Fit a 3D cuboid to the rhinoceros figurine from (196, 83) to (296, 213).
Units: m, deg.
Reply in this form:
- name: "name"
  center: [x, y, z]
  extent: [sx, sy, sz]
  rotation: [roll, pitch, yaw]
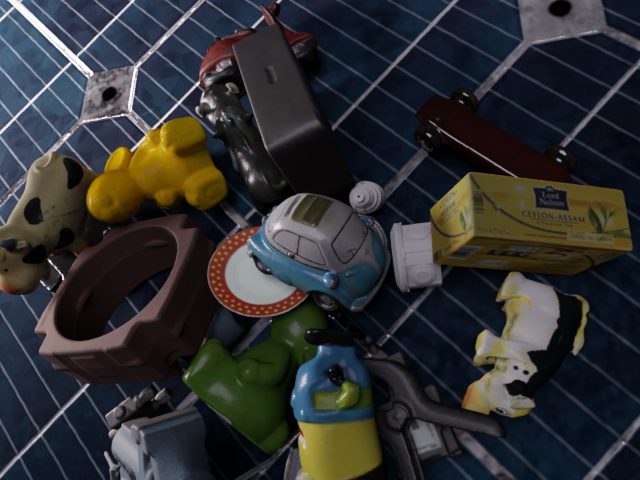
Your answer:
- name: "rhinoceros figurine"
  center: [-0.102, -0.125, 0.722]
  extent: [0.073, 0.112, 0.190]
  rotation: [-33, 72, 6]

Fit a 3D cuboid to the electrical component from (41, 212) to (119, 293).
- name: "electrical component"
  center: [-0.350, 0.012, 0.778]
  extent: [0.115, 0.058, 0.134]
  rotation: [34, 82, 27]

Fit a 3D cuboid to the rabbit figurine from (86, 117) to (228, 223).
- name: "rabbit figurine"
  center: [-0.238, -0.086, 0.725]
  extent: [0.173, 0.121, 0.163]
  rotation: [-36, 33, -25]

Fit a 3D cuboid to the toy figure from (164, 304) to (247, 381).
- name: "toy figure"
  center: [-0.167, 0.134, 0.670]
  extent: [0.154, 0.064, 0.058]
  rotation: [-31, 76, 4]

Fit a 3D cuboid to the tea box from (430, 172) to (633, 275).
- name: "tea box"
  center: [0.211, -0.012, 0.551]
  extent: [0.170, 0.098, 0.068]
  rotation: [5, 70, -13]

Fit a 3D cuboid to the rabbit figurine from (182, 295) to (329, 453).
- name: "rabbit figurine"
  center: [-0.045, 0.136, 0.606]
  extent: [0.159, 0.121, 0.170]
  rotation: [30, 66, 21]

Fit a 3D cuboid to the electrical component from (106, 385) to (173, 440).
- name: "electrical component"
  center: [-0.229, 0.213, 0.659]
  extent: [0.094, 0.063, 0.021]
  rotation: [-38, 64, 2]

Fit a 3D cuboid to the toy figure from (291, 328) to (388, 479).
- name: "toy figure"
  center: [0.018, 0.174, 0.506]
  extent: [0.089, 0.082, 0.180]
  rotation: [-4, 79, 21]

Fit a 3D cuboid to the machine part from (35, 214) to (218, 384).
- name: "machine part"
  center: [-0.225, 0.072, 0.661]
  extent: [0.201, 0.087, 0.201]
  rotation: [-9, 46, 24]

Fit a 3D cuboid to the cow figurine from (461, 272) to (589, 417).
- name: "cow figurine"
  center: [0.210, 0.123, 0.555]
  extent: [0.098, 0.068, 0.167]
  rotation: [21, 79, 17]

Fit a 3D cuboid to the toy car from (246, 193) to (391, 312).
- name: "toy car"
  center: [-0.001, -0.002, 0.588]
  extent: [0.162, 0.102, 0.109]
  rotation: [25, 55, 17]

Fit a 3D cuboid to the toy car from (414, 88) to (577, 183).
- name: "toy car"
  center: [0.206, -0.108, 0.649]
  extent: [0.202, 0.053, 0.089]
  rotation: [37, 80, 21]

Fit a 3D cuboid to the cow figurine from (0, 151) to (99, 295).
- name: "cow figurine"
  center: [-0.360, -0.023, 0.693]
  extent: [0.086, 0.127, 0.195]
  rotation: [2, 68, 21]

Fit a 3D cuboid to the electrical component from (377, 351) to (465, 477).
- name: "electrical component"
  center: [0.097, 0.184, 0.576]
  extent: [0.075, 0.047, 0.119]
  rotation: [-27, 64, 6]

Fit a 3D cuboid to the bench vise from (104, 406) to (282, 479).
- name: "bench vise"
  center: [-0.153, 0.292, 0.561]
  extent: [0.224, 0.129, 0.240]
  rotation: [-4, 93, 42]

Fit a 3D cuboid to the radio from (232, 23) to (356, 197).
- name: "radio"
  center: [-0.034, -0.158, 0.679]
  extent: [0.073, 0.131, 0.230]
  rotation: [-25, 51, 8]

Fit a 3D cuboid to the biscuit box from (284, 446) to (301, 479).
- name: "biscuit box"
  center: [-0.015, 0.322, 0.553]
  extent: [0.063, 0.059, 0.202]
  rotation: [7, 72, 18]

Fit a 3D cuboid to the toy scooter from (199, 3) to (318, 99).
- name: "toy scooter"
  center: [-0.097, -0.288, 0.802]
  extent: [0.184, 0.075, 0.135]
  rotation: [-16, 66, 8]

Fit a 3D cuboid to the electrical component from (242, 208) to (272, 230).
- name: "electrical component"
  center: [-0.048, -0.005, 0.695]
  extent: [0.102, 0.045, 0.078]
  rotation: [13, 76, 21]
